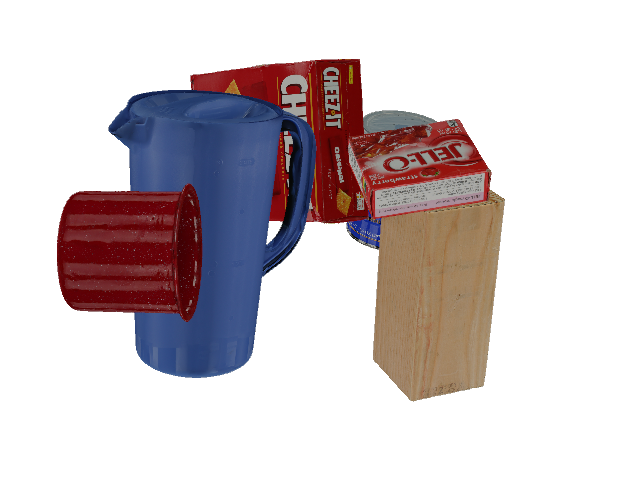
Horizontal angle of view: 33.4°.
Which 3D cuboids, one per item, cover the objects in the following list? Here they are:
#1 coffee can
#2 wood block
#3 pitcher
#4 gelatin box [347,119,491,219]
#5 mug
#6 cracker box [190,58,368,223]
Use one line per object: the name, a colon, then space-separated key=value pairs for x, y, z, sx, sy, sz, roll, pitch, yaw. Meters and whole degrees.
coffee can: x=0.090 y=-0.072 z=1.278 sx=0.102 sy=0.140 sz=0.103 roll=6 pitch=28 yaw=-3
wood block: x=0.115 y=0.044 z=1.069 sx=0.090 sy=0.206 sz=0.091 roll=-8 pitch=27 yaw=-22
pitcher: x=-0.097 y=-0.008 z=0.949 sx=0.149 sy=0.243 sz=0.144 roll=10 pitch=20 yaw=14
gelatin box: x=0.071 y=-0.053 z=0.775 sx=0.089 sy=0.030 sz=0.073 roll=-10 pitch=38 yaw=-6
mug: x=-0.127 y=0.008 z=0.733 sx=0.081 sy=0.093 sz=0.117 roll=1 pitch=0 yaw=4
cracker box: x=-0.049 y=-0.104 z=1.138 sx=0.071 sy=0.164 sz=0.214 roll=-10 pitch=9 yaw=-40
